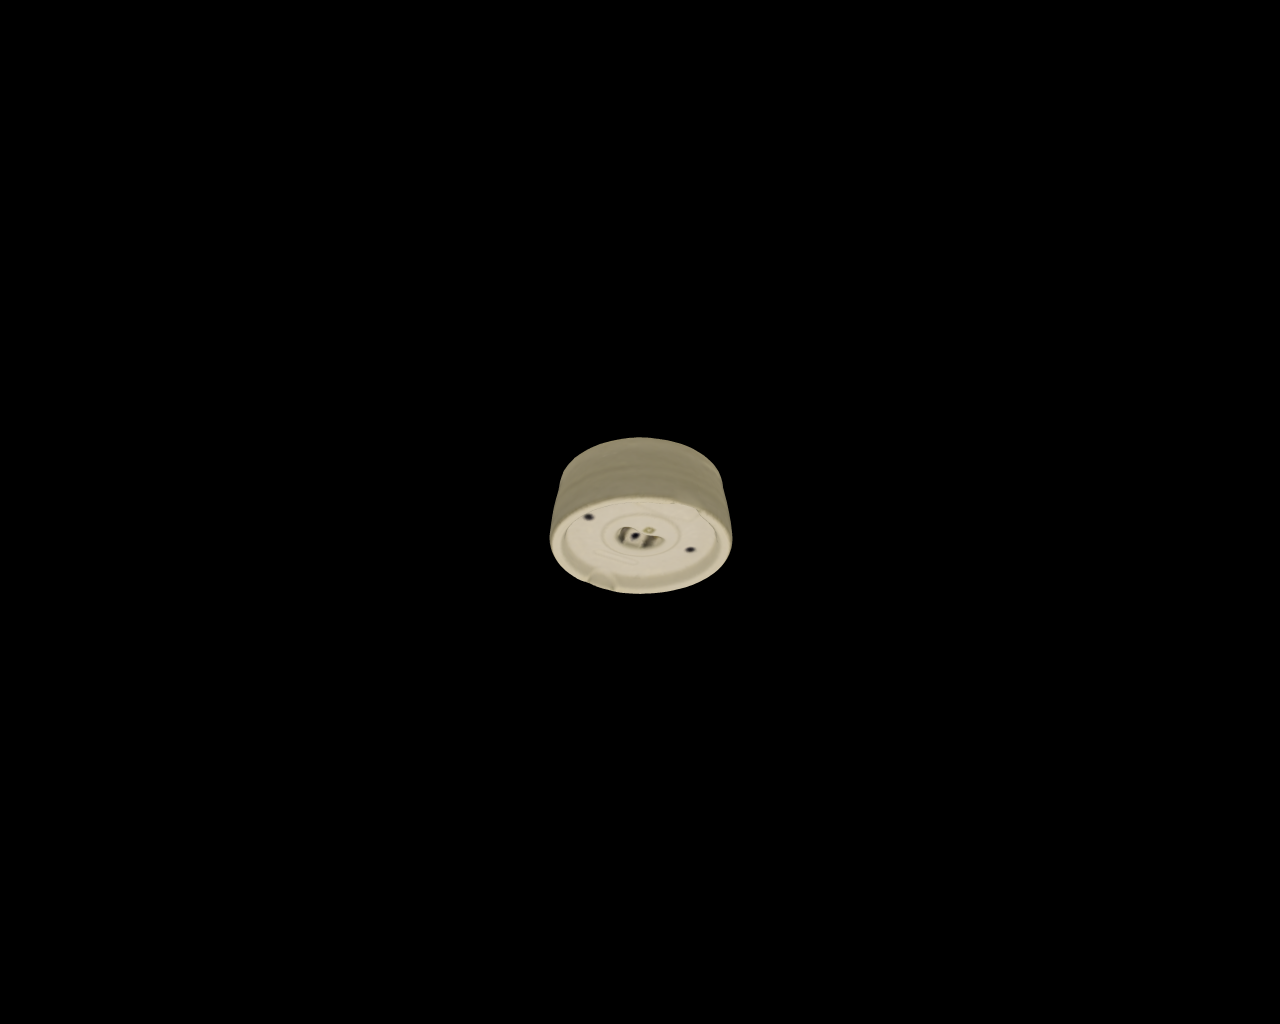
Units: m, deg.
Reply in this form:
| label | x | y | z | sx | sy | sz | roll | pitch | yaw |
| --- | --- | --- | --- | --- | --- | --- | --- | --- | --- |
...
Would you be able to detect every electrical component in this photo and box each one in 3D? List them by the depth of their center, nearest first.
| label | x | y | z | sx | sy | sz | roll | pitch | yaw |
| --- | --- | --- | --- | --- | --- | --- | --- | --- | --- |
| electrical component | 0.001 | -0.003 | 0.650 | 0.108 | 0.060 | 0.108 | 0 | -34 | 0 |
